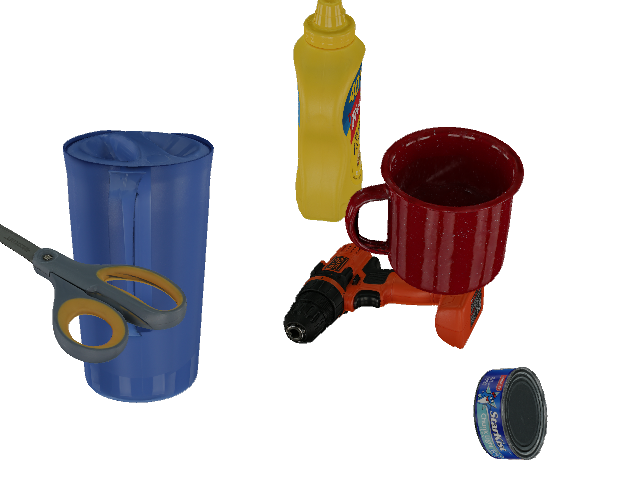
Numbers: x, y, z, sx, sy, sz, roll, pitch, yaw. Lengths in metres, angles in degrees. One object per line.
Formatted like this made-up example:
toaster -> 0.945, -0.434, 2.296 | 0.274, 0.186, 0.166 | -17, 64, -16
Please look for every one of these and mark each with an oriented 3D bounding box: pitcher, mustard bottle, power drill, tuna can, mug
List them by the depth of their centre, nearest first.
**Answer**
mug -> 0.074, -0.016, 0.720 | 0.117, 0.081, 0.093 | -7, 41, -7
mustard bottle -> 0.007, -0.115, 0.890 | 0.058, 0.192, 0.096 | 7, 42, 9
pitcher -> -0.168, 0.026, 0.982 | 0.145, 0.243, 0.148 | 19, 25, 39
tuna can -> 0.178, 0.162, 0.999 | 0.034, 0.086, 0.085 | -8, -5, 37
power drill -> 0.071, 0.065, 1.140 | 0.188, 0.057, 0.184 | 9, 30, 21

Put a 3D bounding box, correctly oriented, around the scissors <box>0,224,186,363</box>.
scissors -> -0.189, 0.029, 0.722 | 0.202, 0.016, 0.096 | 16, 40, 15
